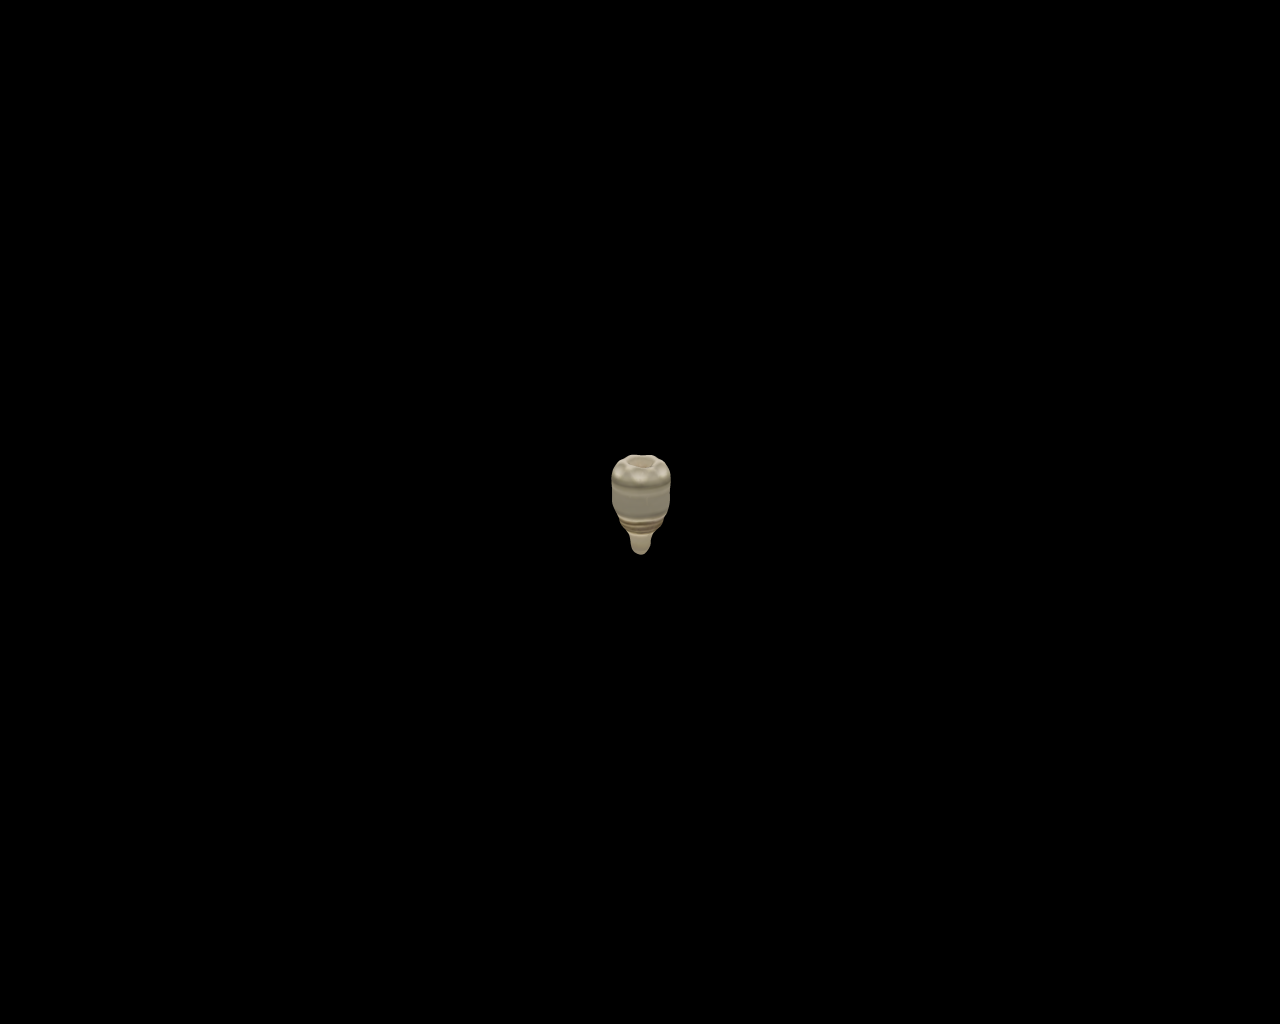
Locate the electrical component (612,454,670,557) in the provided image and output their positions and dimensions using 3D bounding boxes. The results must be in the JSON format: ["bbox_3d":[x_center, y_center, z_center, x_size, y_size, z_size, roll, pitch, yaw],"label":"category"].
[{"bbox_3d":[0.001,-0.003,0.650,0.035,0.061,0.035,0,21,0],"label":"electrical component"}]
